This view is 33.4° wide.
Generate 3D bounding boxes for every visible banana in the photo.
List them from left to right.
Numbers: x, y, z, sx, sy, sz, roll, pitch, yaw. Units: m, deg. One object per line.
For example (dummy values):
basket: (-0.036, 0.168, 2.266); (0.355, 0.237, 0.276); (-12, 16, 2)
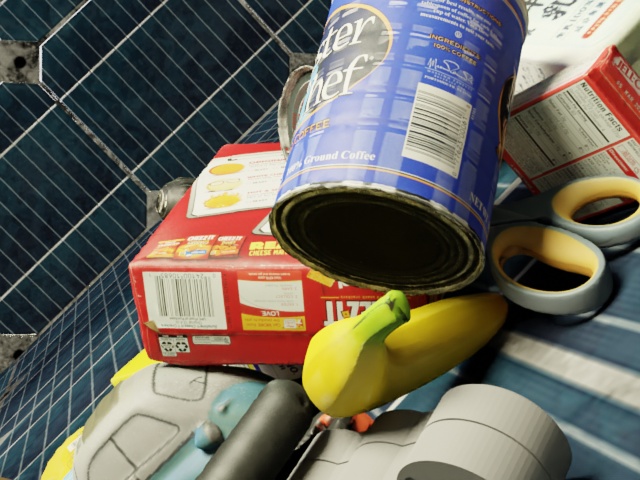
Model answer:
banana: (0.036, 0.049, 0.465); (0.070, 0.037, 0.197); (-25, -9, 17)

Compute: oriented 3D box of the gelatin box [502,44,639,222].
gelatin box: (0.136, -0.051, 0.544); (0.030, 0.073, 0.089); (-48, 11, -30)

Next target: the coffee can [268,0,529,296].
coffee can: (0.041, -0.058, 0.522); (0.103, 0.102, 0.140); (-28, 41, 54)

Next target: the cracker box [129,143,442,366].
cracker box: (-0.004, 0.001, 0.667); (0.164, 0.072, 0.213); (-1, 23, 11)

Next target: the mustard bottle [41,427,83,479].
mustard bottle: (-0.147, 0.169, 0.768); (0.096, 0.058, 0.192); (-34, 8, -18)

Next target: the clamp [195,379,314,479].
clamp: (-0.054, 0.120, 0.401); (0.120, 0.039, 0.171); (-47, 12, 17)

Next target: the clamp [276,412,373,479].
clamp: (-0.044, 0.161, 0.489); (0.210, 0.036, 0.165); (-47, 11, -7)

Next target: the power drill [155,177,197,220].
power drill: (-0.066, -0.006, 0.890); (0.188, 0.184, 0.057); (158, 117, -63)

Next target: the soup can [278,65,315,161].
soup can: (0.035, -0.069, 0.628); (0.102, 0.068, 0.069); (-7, -10, -31)

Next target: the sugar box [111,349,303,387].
sugar box: (-0.056, 0.072, 0.749); (0.177, 0.048, 0.093); (-24, 14, 37)

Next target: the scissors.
scissors: (0.095, -0.020, 0.556); (0.096, 0.016, 0.202); (-33, 31, -8)
